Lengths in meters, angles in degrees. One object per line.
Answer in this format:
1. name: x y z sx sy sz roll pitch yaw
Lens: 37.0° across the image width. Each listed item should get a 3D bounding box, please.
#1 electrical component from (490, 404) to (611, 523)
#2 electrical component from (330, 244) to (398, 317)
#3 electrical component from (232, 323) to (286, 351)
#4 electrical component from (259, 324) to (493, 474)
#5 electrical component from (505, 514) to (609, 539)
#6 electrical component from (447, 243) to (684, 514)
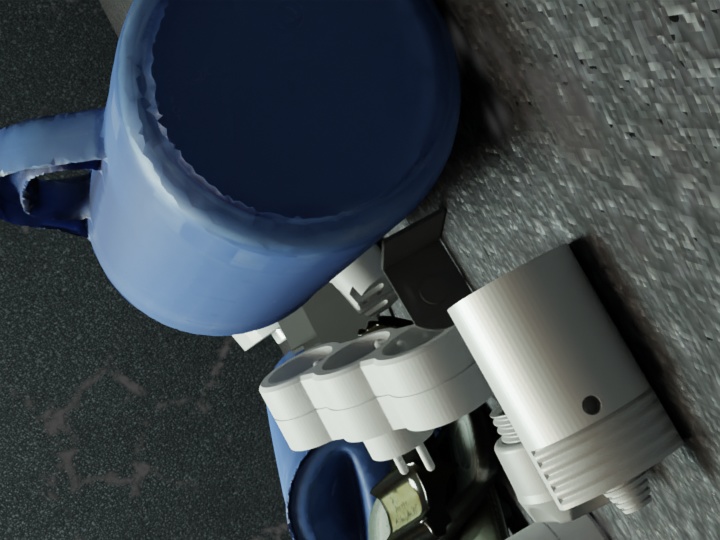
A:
1. electrical component: 0.068 0.056 0.386 0.062 0.043 0.043 63 172 0
2. electrical component: 0.000 0.000 0.642 0.046 0.040 0.040 49 167 32
3. electrical component: -0.076 0.034 1.006 0.060 0.108 0.108 56 172 1
4. electrical component: 0.014 0.073 0.555 0.138 0.052 0.073 -18 104 43
5. electrical component: 0.102 0.182 0.482 0.138 0.074 0.052 59 171 23
6. electrical component: 0.066 0.037 0.334 0.081 0.043 0.043 61 172 7
